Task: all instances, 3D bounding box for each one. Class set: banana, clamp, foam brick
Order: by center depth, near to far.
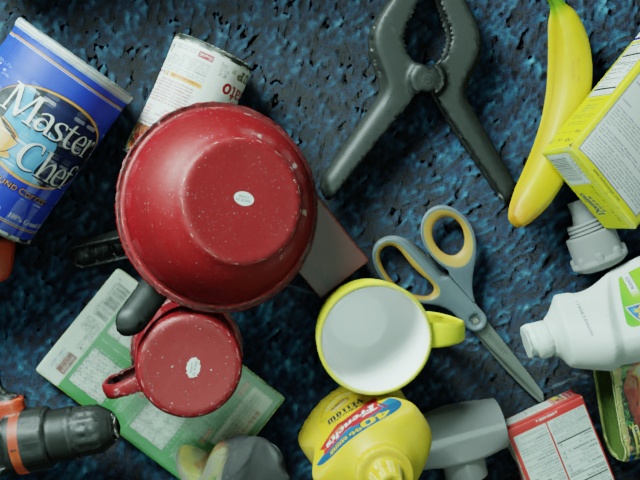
[{"bbox_3d":[-0.109,0.006,0.836,0.171,0.120,0.039,-29,138,-5],"label":"clamp"},{"bbox_3d":[-0.006,0.001,0.872,0.053,0.051,0.078,-38,97,-2],"label":"foam brick"},{"bbox_3d":[0.095,-0.126,0.880,0.164,0.036,0.210,8,95,-9],"label":"clamp"},{"bbox_3d":[0.193,-0.107,0.886,0.069,0.037,0.198,5,93,-28],"label":"banana"}]

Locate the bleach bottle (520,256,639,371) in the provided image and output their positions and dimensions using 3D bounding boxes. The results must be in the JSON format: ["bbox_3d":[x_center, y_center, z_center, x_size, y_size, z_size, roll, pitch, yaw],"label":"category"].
[{"bbox_3d":[0.289,0.046,0.891,0.251,0.102,0.068,-16,137,-2],"label":"bleach bottle"}]

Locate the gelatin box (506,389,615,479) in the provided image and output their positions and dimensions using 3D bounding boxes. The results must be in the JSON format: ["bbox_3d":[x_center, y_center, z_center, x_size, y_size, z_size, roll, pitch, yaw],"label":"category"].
[{"bbox_3d":[0.205,0.185,0.924,0.073,0.030,0.089,-24,98,-5],"label":"gelatin box"}]

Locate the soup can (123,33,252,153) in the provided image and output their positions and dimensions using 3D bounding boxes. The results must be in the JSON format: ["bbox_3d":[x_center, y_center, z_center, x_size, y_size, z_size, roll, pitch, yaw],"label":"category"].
[{"bbox_3d":[-0.104,-0.103,0.843,0.068,0.068,0.102,24,91,-8],"label":"soup can"}]

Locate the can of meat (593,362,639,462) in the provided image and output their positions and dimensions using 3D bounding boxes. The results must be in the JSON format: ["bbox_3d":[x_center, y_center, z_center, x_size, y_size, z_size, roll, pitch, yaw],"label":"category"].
[{"bbox_3d":[0.286,0.134,0.916,0.084,0.057,0.102,-11,96,-3],"label":"can of meat"}]

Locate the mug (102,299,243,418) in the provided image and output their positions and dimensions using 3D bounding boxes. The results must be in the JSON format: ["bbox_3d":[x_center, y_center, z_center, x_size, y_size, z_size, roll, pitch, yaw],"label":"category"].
[{"bbox_3d":[-0.115,0.097,0.837,0.117,0.081,0.093,-19,95,-7],"label":"mug"}]

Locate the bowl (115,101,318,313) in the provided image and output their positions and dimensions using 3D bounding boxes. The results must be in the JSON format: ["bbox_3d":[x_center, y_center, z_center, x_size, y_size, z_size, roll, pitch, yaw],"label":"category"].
[{"bbox_3d":[-0.066,-0.026,0.786,0.161,0.055,0.162,1,87,-23],"label":"bowl"}]

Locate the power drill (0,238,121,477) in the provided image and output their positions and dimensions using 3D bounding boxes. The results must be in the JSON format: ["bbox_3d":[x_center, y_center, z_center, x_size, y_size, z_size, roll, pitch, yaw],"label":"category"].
[{"bbox_3d":[-0.261,0.096,0.839,0.184,0.057,0.187,-10,95,1],"label":"power drill"}]

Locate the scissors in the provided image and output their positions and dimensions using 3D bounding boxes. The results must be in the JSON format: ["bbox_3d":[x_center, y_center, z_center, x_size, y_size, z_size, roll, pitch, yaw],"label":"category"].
[{"bbox_3d":[0.137,0.048,0.908,0.201,0.016,0.096,34,97,-8],"label":"scissors"}]

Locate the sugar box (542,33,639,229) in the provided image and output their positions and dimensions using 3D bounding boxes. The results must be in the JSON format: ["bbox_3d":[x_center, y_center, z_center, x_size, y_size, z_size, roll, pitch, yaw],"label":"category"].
[{"bbox_3d":[0.269,-0.103,0.876,0.093,0.048,0.176,47,72,-17],"label":"sugar box"}]

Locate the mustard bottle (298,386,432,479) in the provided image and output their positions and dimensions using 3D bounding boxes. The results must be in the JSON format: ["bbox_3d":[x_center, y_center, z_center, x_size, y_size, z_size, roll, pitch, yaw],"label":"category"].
[{"bbox_3d":[0.037,0.159,0.819,0.096,0.192,0.058,-34,98,-3],"label":"mustard bottle"}]

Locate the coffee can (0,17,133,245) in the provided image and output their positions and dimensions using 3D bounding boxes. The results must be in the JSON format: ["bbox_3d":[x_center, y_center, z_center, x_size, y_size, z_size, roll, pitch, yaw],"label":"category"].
[{"bbox_3d":[-0.225,-0.082,0.813,0.102,0.103,0.140,35,91,-8],"label":"coffee can"}]
